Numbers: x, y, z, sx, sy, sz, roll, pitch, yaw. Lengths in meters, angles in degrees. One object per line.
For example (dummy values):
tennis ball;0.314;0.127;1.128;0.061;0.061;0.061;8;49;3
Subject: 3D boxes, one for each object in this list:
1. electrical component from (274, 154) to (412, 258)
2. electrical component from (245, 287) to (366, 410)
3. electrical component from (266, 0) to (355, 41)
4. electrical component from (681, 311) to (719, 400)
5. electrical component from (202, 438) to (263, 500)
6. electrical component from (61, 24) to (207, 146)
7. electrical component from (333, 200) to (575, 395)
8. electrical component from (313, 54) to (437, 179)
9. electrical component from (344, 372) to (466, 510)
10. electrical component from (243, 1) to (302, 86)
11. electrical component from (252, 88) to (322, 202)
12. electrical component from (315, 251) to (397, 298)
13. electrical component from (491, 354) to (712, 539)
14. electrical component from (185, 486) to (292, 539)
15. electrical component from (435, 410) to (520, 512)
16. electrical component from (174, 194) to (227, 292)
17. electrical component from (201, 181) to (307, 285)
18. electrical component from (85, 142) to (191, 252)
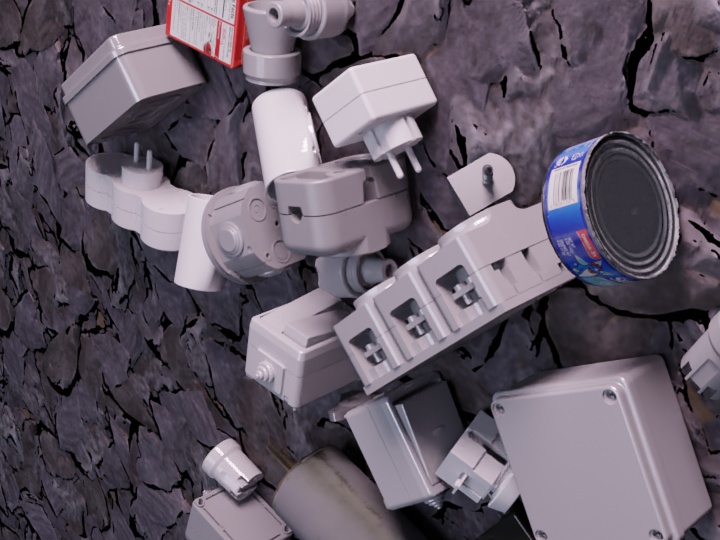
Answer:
electrical component;-0.010;-0.044;0.763;0.054;0.095;0.059;7;111;44
electrical component;-0.044;0.060;0.839;0.062;0.096;0.061;31;126;35
electrical component;-0.038;-0.183;0.759;0.043;0.062;0.043;20;119;40
electrical component;0.211;0.048;0.615;0.040;0.040;0.046;50;141;19
electrical component;-0.119;0.188;1.013;0.046;0.040;0.040;41;131;21
electrical component;-0.196;-0.159;0.921;0.113;0.078;0.057;-24;91;48
electrical component;0.061;0.017;0.719;0.150;0.089;0.061;-38;78;47
electrical component;0.018;-0.099;0.733;0.047;0.066;0.076;-29;85;48
electrical component;0.045;0.132;0.803;0.061;0.062;0.096;-30;84;47
electrical component;-0.066;-0.170;0.807;0.045;0.045;0.055;24;123;38
electrical component;-0.053;-0.085;0.822;0.079;0.044;0.077;78;180;-62
electrical component;0.000;0.000;0.810;0.062;0.043;0.043;1;107;45
electrical component;0.153;0.117;0.690;0.109;0.056;0.108;-16;94;48
electrical component;-0.121;0.248;1.021;0.096;0.062;0.061;40;131;28
electrical component;0.092;0.138;0.762;0.055;0.066;0.048;36;142;10
electrical component;-0.115;-0.020;0.916;0.079;0.044;0.077;14;100;17
electrical component;-0.082;-0.031;0.855;0.051;0.080;0.080;-16;94;43
electrical component;-0.198;-0.079;0.974;0.138;0.052;0.073;31;126;34
